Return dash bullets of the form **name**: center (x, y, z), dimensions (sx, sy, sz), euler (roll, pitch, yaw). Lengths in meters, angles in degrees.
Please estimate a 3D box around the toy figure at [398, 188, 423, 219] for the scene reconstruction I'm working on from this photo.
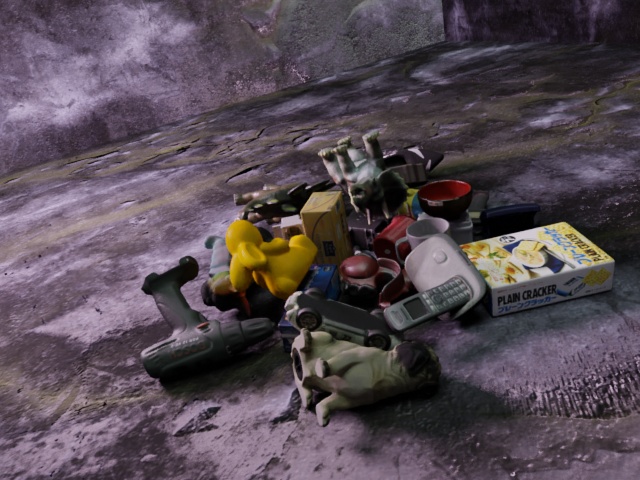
- **toy figure**: center (0.237, -0.083, 1.269), dimensions (0.089, 0.082, 0.180), euler (-10, 11, -43)

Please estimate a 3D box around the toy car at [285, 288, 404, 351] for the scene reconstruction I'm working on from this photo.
- **toy car**: center (0.040, 0.136, 0.878), dimensions (0.202, 0.056, 0.073), euler (17, 29, 0)

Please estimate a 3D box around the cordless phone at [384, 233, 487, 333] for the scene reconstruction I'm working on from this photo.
- **cordless phone**: center (0.172, 0.080, 0.911), dimensions (0.184, 0.088, 0.147), euler (-19, 57, -20)

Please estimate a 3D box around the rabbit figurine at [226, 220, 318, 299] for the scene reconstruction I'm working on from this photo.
- **rabbit figurine**: center (-0.112, 0.037, 1.012), dimensions (0.122, 0.173, 0.162), euler (-47, 4, 32)

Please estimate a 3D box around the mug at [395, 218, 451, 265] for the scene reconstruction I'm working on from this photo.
- **mug**: center (0.205, 0.025, 1.039), dimensions (0.110, 0.107, 0.081), euler (-17, 25, -1)

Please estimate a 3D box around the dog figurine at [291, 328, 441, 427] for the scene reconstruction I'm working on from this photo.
- **dog figurine**: center (0.065, 0.185, 0.814), dimensions (0.190, 0.121, 0.172), euler (-7, 27, -22)

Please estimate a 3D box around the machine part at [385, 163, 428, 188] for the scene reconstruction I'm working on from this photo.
- **machine part**: center (0.192, -0.157, 1.387), dimensions (0.179, 0.056, 0.179), euler (-9, -1, 0)

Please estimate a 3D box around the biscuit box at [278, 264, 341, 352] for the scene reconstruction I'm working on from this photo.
- **biscuit box**: center (-0.014, 0.120, 0.993), dimensions (0.063, 0.059, 0.203), euler (-2, 28, 18)

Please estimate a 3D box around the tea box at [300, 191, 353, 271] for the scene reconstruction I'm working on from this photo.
- **tea box**: center (0.018, -0.005, 1.103), dimensions (0.068, 0.169, 0.098), euler (-1, 27, 18)

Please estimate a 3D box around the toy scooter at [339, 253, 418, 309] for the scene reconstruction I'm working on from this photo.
- **toy scooter**: center (0.107, 0.085, 1.001), dimensions (0.184, 0.075, 0.135), euler (8, 33, 25)

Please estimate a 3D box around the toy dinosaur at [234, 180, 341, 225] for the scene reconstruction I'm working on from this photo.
- **toy dinosaur**: center (-0.058, -0.096, 1.342), dimensions (0.199, 0.105, 0.471), euler (-5, 11, 27)

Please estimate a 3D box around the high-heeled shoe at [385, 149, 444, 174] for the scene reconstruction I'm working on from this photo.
- **high-heeled shoe**: center (0.205, -0.200, 1.481), dimensions (0.249, 0.086, 0.145), euler (-16, 0, 34)

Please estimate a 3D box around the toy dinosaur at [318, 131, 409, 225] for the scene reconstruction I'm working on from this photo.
- **toy dinosaur**: center (0.092, -0.144, 1.258), dimensions (0.131, 0.192, 0.405), euler (-23, 12, -4)

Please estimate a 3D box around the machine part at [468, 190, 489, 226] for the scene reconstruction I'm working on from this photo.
- **machine part**: center (0.356, -0.071, 1.245), dimensions (0.084, 0.039, 0.139), euler (-5, 28, 32)

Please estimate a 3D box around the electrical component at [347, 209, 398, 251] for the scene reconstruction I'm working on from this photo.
- **electrical component**: center (0.117, -0.030, 1.239), dimensions (0.115, 0.058, 0.134), euler (7, 33, 29)

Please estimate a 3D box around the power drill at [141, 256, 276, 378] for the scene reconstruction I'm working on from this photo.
- **power drill**: center (-0.220, 0.133, 0.969), dimensions (0.232, 0.086, 0.207), euler (-26, 66, -10)

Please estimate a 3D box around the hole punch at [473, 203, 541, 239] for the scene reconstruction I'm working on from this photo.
- **hole punch**: center (0.393, -0.039, 1.113), dimensions (0.142, 0.092, 0.116), euler (-11, 23, 10)

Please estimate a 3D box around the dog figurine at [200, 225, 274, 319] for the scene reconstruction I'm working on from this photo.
- **dog figurine**: center (-0.158, 0.067, 1.114), dimensions (0.192, 0.108, 0.219), euler (-16, 31, -14)
